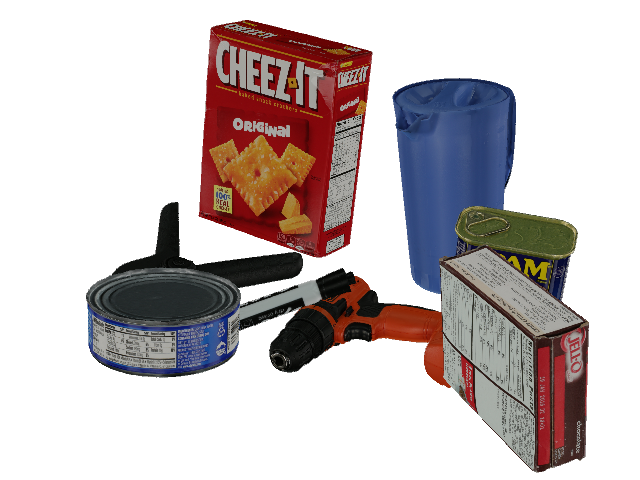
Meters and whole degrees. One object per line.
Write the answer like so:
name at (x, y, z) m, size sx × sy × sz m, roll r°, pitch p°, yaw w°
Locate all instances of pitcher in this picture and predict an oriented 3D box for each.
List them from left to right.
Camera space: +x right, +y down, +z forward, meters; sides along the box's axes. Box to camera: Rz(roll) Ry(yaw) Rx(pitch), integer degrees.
pitcher at (0.165, -0.067, 1.266) m, size 0.149 × 0.243 × 0.145 m, roll -3°, pitch 25°, yaw 3°

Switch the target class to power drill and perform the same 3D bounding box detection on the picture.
power drill at (0.060, 0.098, 1.111) m, size 0.188 × 0.057 × 0.184 m, roll 11°, pitch 28°, yaw 25°

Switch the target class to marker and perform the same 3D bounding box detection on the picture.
marker at (-0.032, 0.047, 0.792) m, size 0.121 × 0.020 × 0.020 m, roll -19°, pitch 1°, yaw -2°

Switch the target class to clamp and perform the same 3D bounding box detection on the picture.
clamp at (-0.140, 0.030, 1.010) m, size 0.165 × 0.036 × 0.209 m, roll 26°, pitch 36°, yaw 28°

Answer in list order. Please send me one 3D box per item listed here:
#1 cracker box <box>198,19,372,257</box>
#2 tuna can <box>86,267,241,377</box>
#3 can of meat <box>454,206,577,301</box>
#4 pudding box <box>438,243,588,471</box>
cracker box at (-0.042, -0.106, 1.115) m, size 0.164 × 0.214 × 0.071 m, roll 20°, pitch 27°, yaw 29°
tuna can at (-0.088, 0.045, 0.600) m, size 0.086 × 0.034 × 0.086 m, roll 2°, pitch 18°, yaw -1°
can of meat at (0.165, 0.025, 0.931) m, size 0.102 × 0.084 × 0.057 m, roll 11°, pitch 35°, yaw 13°
pudding box at (0.110, 0.066, 0.621) m, size 0.039 × 0.090 × 0.114 m, roll -14°, pitch 27°, yaw -19°
